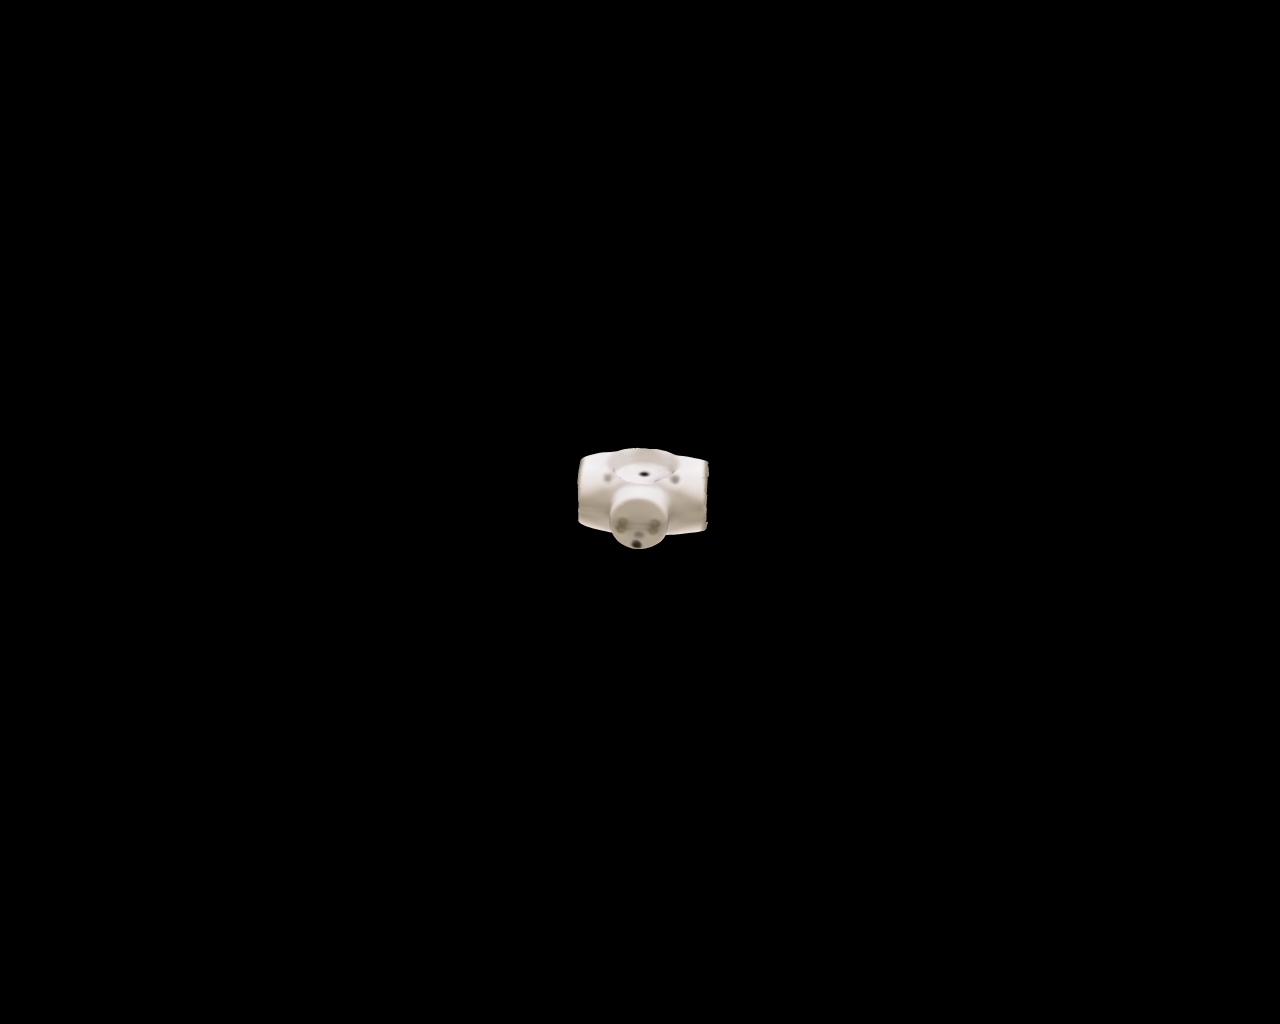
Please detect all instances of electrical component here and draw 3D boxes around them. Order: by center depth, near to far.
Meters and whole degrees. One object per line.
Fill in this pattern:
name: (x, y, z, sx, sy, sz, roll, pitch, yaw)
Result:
electrical component: (0.001, -0.003, 0.650, 0.077, 0.044, 0.079, 3, 32, 5)
